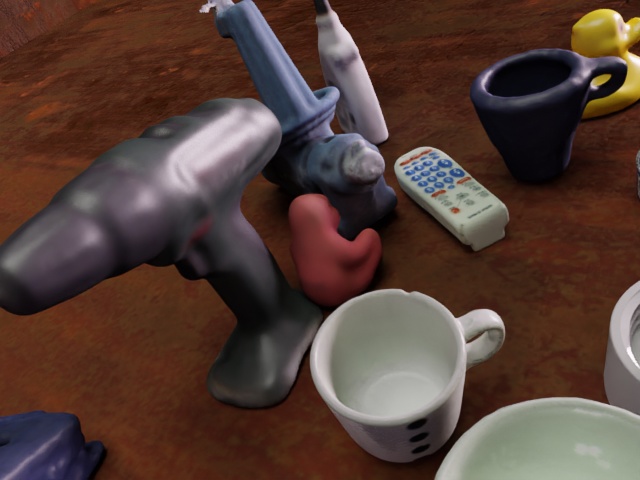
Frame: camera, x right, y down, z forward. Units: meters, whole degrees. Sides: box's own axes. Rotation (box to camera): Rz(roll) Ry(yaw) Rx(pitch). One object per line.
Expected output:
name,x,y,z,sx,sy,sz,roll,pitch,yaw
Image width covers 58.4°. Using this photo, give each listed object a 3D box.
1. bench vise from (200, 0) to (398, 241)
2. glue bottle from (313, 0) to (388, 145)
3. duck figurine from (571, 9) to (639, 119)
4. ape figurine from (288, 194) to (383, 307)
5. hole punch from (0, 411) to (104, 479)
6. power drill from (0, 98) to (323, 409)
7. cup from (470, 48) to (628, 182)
bench vise,-0.015,-0.119,0.512,0.206,0.220,0.122,14,51,40
glue bottle,0.025,-0.186,0.612,0.037,0.173,0.078,-30,37,-7
duck figurine,0.255,-0.169,0.535,0.104,0.086,0.077,-19,37,7
ape figurine,0.004,0.002,0.460,0.077,0.092,0.076,12,50,39
hole punch,-0.225,0.160,0.393,0.108,0.091,0.101,-11,38,17
power drill,-0.078,0.016,0.389,0.075,0.209,0.230,-1,42,29
cup,0.192,-0.101,0.479,0.117,0.095,0.091,-10,39,19
